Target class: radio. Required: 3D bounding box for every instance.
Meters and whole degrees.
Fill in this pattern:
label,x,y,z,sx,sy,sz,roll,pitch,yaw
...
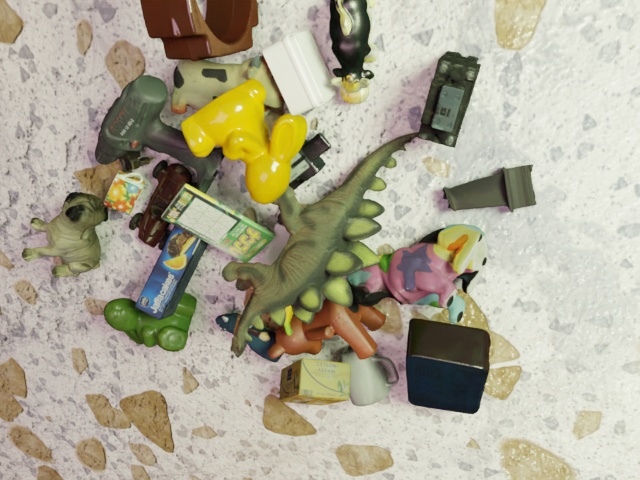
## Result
label,x,y,z,sx,sy,sz,roll,pitch,yaw
radio,0.217,0.223,0.926,0.131,0.073,0.229,5,146,15

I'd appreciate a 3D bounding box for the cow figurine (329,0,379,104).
label,x,y,z,sx,sy,sz,roll,pitch,yaw
cow figurine,0.048,-0.278,0.785,0.068,0.098,0.167,0,114,12

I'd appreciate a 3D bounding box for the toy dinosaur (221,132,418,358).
label,x,y,z,sx,sy,sz,roll,pitch,yaw
toy dinosaur,-0.002,-0.003,0.861,0.199,0.105,0.471,32,91,22

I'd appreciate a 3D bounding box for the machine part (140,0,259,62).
label,x,y,z,sx,sy,sz,roll,pitch,yaw
machine part,-0.170,-0.362,0.757,0.087,0.201,0.201,5,116,19

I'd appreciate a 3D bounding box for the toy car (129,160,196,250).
label,x,y,z,sx,sy,sz,roll,pitch,yaw
toy car,-0.305,-0.061,1.035,0.089,0.053,0.202,35,119,-4

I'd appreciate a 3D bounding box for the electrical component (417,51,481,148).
label,x,y,z,sx,sy,sz,roll,pitch,yaw
electrical component,0.183,-0.197,0.757,0.058,0.134,0.114,16,121,12

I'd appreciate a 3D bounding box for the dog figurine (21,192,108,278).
label,x,y,z,sx,sy,sz,roll,pitch,yaw
dog figurine,-0.466,-0.008,1.071,0.191,0.172,0.121,-21,64,25

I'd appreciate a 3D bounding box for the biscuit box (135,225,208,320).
label,x,y,z,sx,sy,sz,roll,pitch,yaw
biscuit box,-0.276,0.051,1.026,0.059,0.063,0.202,27,94,5

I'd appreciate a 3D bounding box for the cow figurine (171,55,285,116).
label,x,y,z,sx,sy,sz,roll,pitch,yaw
cow figurine,-0.146,-0.252,0.874,0.195,0.085,0.127,16,125,12

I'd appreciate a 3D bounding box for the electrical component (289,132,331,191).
label,x,y,z,sx,sy,sz,roll,pitch,yaw
electrical component,-0.029,-0.140,0.905,0.075,0.048,0.119,46,119,-7

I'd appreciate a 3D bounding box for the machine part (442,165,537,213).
label,x,y,z,sx,sy,sz,roll,pitch,yaw
machine part,0.264,-0.074,0.844,0.139,0.039,0.084,-6,117,20

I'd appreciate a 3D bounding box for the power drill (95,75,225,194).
label,x,y,z,sx,sy,sz,roll,pitch,yaw
power drill,-0.269,-0.156,0.911,0.207,0.086,0.232,37,137,-8

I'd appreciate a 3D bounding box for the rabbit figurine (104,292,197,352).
label,x,y,z,sx,sy,sz,roll,pitch,yaw
rabbit figurine,-0.358,0.159,1.113,0.170,0.121,0.159,19,159,-18

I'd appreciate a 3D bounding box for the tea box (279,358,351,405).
label,x,y,z,sx,sy,sz,roll,pitch,yaw
tea box,-0.013,0.273,1.024,0.098,0.068,0.169,10,157,-16

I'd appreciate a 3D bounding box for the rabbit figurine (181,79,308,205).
label,x,y,z,sx,sy,sz,roll,pitch,yaw
rabbit figurine,-0.095,-0.142,0.812,0.162,0.122,0.173,-25,97,12

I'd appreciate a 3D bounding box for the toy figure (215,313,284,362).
label,x,y,z,sx,sy,sz,roll,pitch,yaw
toy figure,-0.142,0.193,1.098,0.154,0.058,0.064,32,115,8

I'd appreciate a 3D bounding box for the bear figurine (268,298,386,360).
label,x,y,z,sx,sy,sz,roll,pitch,yaw
bear figurine,0.006,0.176,1.005,0.132,0.120,0.196,44,122,-10

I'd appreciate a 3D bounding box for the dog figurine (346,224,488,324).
label,x,y,z,sx,sy,sz,roll,pitch,yaw
dog figurine,0.146,0.038,0.898,0.219,0.108,0.191,21,79,32

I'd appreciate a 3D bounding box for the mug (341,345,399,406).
label,x,y,z,sx,sy,sz,roll,pitch,yaw
mug,0.091,0.251,1.034,0.110,0.081,0.107,-20,98,30

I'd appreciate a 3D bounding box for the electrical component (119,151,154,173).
label,x,y,z,sx,sy,sz,roll,pitch,yaw
electrical component,-0.353,-0.177,1.002,0.078,0.045,0.102,10,118,46
